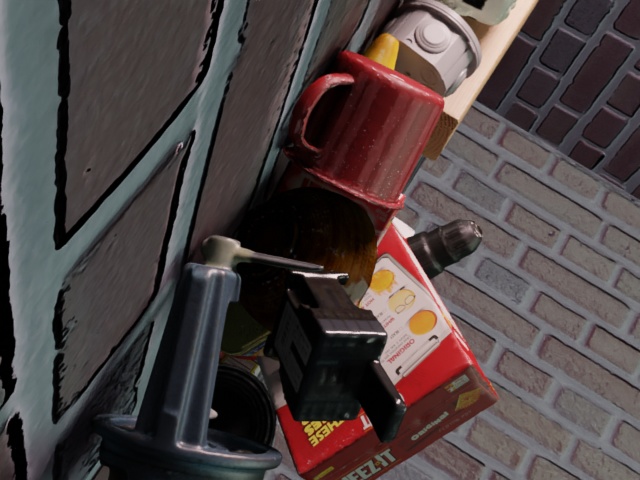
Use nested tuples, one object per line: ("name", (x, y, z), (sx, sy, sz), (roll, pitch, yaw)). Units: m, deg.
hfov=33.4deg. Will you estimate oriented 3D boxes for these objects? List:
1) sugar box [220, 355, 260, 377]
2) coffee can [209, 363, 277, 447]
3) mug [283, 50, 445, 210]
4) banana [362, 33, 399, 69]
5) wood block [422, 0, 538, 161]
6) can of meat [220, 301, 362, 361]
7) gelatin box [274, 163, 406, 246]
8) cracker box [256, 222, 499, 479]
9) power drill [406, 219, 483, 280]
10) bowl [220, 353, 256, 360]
("sugar box", (-0.113, 0.176, 1.149), (0.093, 0.048, 0.176), (-59, 179, 19))
("coffee can", (-0.091, 0.169, 0.966), (0.102, 0.103, 0.140), (-57, 175, -13))
("mug", (0.025, -0.079, 0.723), (0.117, 0.093, 0.081), (12, 109, -46))
("banana", (0.011, -0.077, 0.859), (0.198, 0.037, 0.069), (120, -14, -44))
("wood block", (0.127, -0.189, 0.980), (0.206, 0.091, 0.090), (-57, 176, -21))
("can of meat", (-0.030, 0.055, 0.857), (0.102, 0.057, 0.083), (-31, 162, 20))
("gelatin box", (0.009, -0.024, 0.821), (0.073, 0.089, 0.030), (-60, 173, 25))
("cracker box", (0.033, 0.092, 0.914), (0.164, 0.072, 0.214), (-35, -137, 8))
("power drill", (0.074, 0.046, 1.091), (0.185, 0.057, 0.187), (-29, -175, 21))
("bowl", (-0.043, 0.070, 1.128), (0.162, 0.055, 0.162), (-57, 175, -8))
